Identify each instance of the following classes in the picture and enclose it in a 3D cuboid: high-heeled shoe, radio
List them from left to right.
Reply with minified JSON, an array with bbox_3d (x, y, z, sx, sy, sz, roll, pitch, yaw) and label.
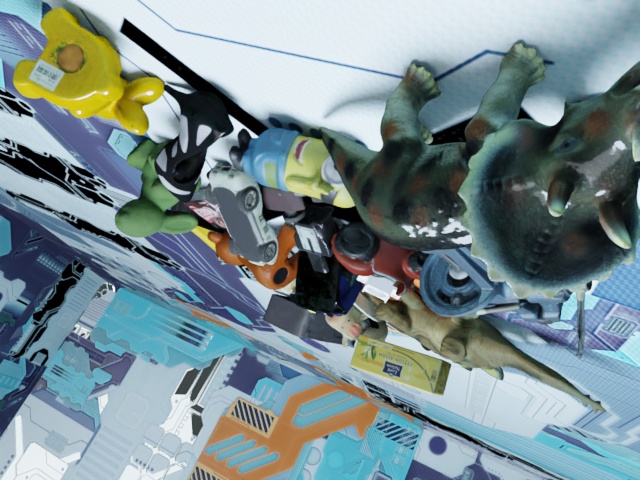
[{"bbox_3d":[-0.172,-0.116,0.785,0.145,0.086,0.248,38,148,24],"label":"high-heeled shoe"},{"bbox_3d":[-0.011,0.194,1.287,0.131,0.073,0.229,18,179,43],"label":"radio"}]

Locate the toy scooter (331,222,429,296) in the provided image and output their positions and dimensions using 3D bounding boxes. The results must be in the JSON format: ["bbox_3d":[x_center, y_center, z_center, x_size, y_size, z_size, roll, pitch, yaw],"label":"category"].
[{"bbox_3d":[0.107,0.040,0.866,0.184,0.075,0.135,18,159,14],"label":"toy scooter"}]

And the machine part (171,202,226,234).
[{"bbox_3d":[-0.254,-0.049,1.127,0.039,0.084,0.138,-31,134,32],"label":"machine part"}]

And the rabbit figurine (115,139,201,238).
[{"bbox_3d":[-0.297,-0.073,0.962,0.121,0.170,0.159,16,156,32],"label":"rabbit figurine"}]

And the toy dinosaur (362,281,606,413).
[{"bbox_3d":[0.259,0.176,0.961,0.472,0.105,0.198,27,172,39],"label":"toy dinosaur"}]

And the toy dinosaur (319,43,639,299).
[{"bbox_3d":[0.105,-0.052,0.468,0.131,0.192,0.405,42,155,-29],"label":"toy dinosaur"}]

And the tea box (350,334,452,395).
[{"bbox_3d":[0.157,0.241,1.037,0.170,0.068,0.098,12,168,29],"label":"tea box"}]

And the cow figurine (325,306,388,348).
[{"bbox_3d":[0.079,0.182,1.145,0.194,0.085,0.127,32,-175,-46],"label":"cow figurine"}]

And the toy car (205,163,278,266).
[{"bbox_3d":[-0.119,-0.033,0.846,0.074,0.056,0.201,12,141,25],"label":"toy car"}]

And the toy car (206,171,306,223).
[{"bbox_3d":[-0.101,-0.079,0.869,0.202,0.053,0.089,7,133,39],"label":"toy car"}]

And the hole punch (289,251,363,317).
[{"bbox_3d":[0.019,0.081,1.010,0.142,0.115,0.092,9,-179,40],"label":"hole punch"}]

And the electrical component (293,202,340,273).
[{"bbox_3d":[-0.002,-0.003,0.893,0.075,0.048,0.119,11,138,37],"label":"electrical component"}]

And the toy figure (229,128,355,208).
[{"bbox_3d":[-0.023,-0.096,0.690,0.180,0.082,0.089,13,174,18],"label":"toy figure"}]

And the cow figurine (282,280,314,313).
[{"bbox_3d":[-0.006,0.102,1.156,0.068,0.098,0.167,37,-179,39],"label":"cow figurine"}]

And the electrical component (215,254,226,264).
[{"bbox_3d":[-0.189,0.029,1.223,0.102,0.045,0.078,-11,147,24],"label":"electrical component"}]

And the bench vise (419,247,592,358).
[{"bbox_3d":[0.204,0.040,0.672,0.240,0.129,0.224,34,161,-37],"label":"bench vise"}]

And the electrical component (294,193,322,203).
[{"bbox_3d":[0.002,-0.081,0.758,0.094,0.021,0.063,2,144,21],"label":"electrical component"}]

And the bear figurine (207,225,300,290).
[{"bbox_3d":[-0.123,0.016,1.080,0.196,0.132,0.120,33,168,41],"label":"bear figurine"}]

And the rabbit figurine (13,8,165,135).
[{"bbox_3d":[-0.301,-0.217,0.746,0.162,0.122,0.173,19,175,-4],"label":"rabbit figurine"}]
